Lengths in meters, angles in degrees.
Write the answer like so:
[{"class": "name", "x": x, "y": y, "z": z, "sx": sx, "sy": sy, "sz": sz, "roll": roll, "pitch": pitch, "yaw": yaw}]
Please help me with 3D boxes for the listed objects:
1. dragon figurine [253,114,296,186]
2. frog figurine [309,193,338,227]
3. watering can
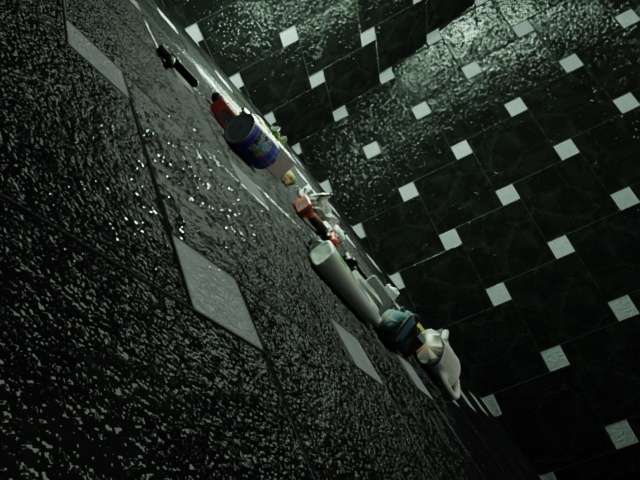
[{"class": "dragon figurine", "x": -0.181, "y": -0.345, "z": 2.080, "sx": 0.419, "sy": 0.122, "sz": 0.237, "roll": -117, "pitch": -175, "yaw": -52}, {"class": "frog figurine", "x": 0.006, "y": -0.101, "z": 2.001, "sx": 0.137, "sy": 0.123, "sz": 0.159, "roll": 178, "pitch": -90, "yaw": -87}, {"class": "watering can", "x": 0.432, "y": 0.406, "z": 1.860, "sx": 0.221, "sy": 0.103, "sz": 0.356, "roll": 50, "pitch": 24, "yaw": -26}]
